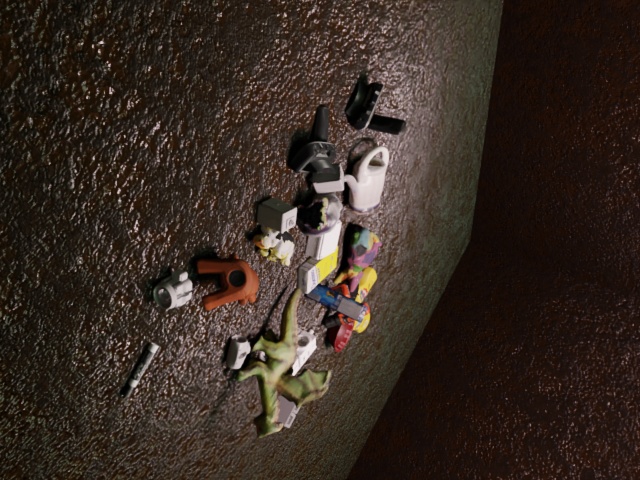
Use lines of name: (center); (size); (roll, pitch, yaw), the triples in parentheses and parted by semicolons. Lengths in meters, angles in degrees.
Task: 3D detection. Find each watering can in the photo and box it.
watering can: (0.137, -0.182, 1.677); (0.353, 0.104, 0.219); (-39, 143, -49)

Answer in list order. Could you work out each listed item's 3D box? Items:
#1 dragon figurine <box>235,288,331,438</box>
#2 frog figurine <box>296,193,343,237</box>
dragon figurine: (-0.081, 0.354, 1.455); (0.416, 0.244, 0.120); (-56, 167, -19)
frog figurine: (0.005, -0.075, 1.487); (0.136, 0.123, 0.160); (-41, 172, 18)
